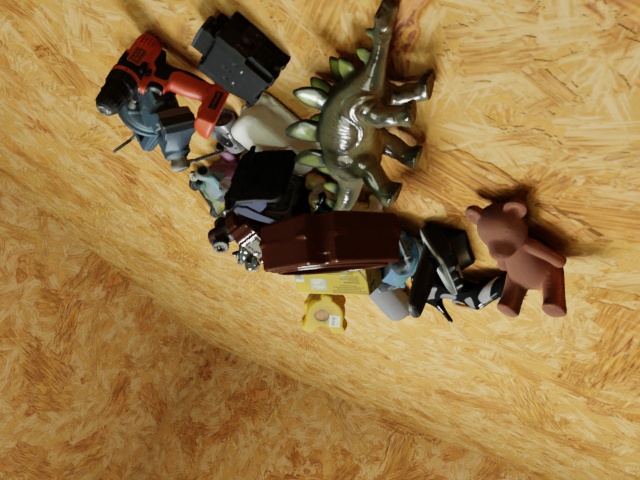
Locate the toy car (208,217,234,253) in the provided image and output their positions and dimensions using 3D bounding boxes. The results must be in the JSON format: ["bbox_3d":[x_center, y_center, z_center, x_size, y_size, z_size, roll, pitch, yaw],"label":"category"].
[{"bbox_3d":[-0.171,-0.041,1.236,0.202,0.089,0.053,-23,129,18],"label":"toy car"}]

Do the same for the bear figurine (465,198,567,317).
[{"bbox_3d":[0.315,0.028,0.866,0.120,0.132,0.195,-7,144,45],"label":"bear figurine"}]

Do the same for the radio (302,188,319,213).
[{"bbox_3d":[-0.002,-0.004,1.181,0.131,0.073,0.229,17,143,24],"label":"radio"}]

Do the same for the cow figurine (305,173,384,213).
[{"bbox_3d":[0.034,-0.061,1.042,0.167,0.098,0.068,25,163,9],"label":"cow figurine"}]

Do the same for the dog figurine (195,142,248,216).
[{"bbox_3d":[-0.190,-0.115,1.188,0.192,0.108,0.219,25,161,3],"label":"dog figurine"}]

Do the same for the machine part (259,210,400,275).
[{"bbox_3d":[0.018,0.010,0.895,0.201,0.087,0.201,1,170,-37],"label":"machine part"}]

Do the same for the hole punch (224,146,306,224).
[{"bbox_3d":[-0.090,-0.090,0.936,0.116,0.142,0.092,4,153,23],"label":"hole punch"}]

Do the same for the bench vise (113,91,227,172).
[{"bbox_3d":[-0.316,-0.221,1.038,0.223,0.129,0.241,58,148,-8],"label":"bench vise"}]

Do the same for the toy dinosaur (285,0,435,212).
[{"bbox_3d":[0.051,-0.146,0.819,0.199,0.105,0.470,29,145,17],"label":"toy dinosaur"}]

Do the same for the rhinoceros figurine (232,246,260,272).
[{"bbox_3d":[-0.185,0.013,1.438,0.073,0.112,0.190,21,148,13],"label":"rhinoceros figurine"}]

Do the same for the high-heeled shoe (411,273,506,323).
[{"bbox_3d":[0.291,0.080,1.113,0.145,0.086,0.248,58,139,12],"label":"high-heeled shoe"}]

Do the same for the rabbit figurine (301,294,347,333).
[{"bbox_3d":[0.011,0.147,1.453,0.122,0.173,0.162,-2,114,9],"label":"rabbit figurine"}]

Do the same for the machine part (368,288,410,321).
[{"bbox_3d":[0.156,0.123,1.309,0.079,0.079,0.243,5,146,45],"label":"machine part"}]

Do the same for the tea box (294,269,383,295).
[{"bbox_3d":[0.031,0.053,1.077,0.170,0.068,0.098,0,110,30],"label":"tea box"}]

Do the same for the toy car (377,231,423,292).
[{"bbox_3d":[0.161,0.034,1.092,0.161,0.103,0.109,122,131,-59],"label":"toy car"}]

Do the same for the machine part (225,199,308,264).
[{"bbox_3d":[-0.090,-0.038,1.018,0.179,0.179,0.056,38,133,-21],"label":"machine part"}]

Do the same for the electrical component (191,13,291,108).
[{"bbox_3d":[-0.129,-0.280,0.829,0.134,0.058,0.115,36,154,-16],"label":"electrical component"}]

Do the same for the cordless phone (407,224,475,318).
[{"bbox_3d":[0.217,0.079,1.007,0.089,0.184,0.146,8,149,32],"label":"cordless phone"}]

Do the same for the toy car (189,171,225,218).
[{"bbox_3d":[-0.262,-0.104,1.354,0.074,0.056,0.201,23,156,32],"label":"toy car"}]
